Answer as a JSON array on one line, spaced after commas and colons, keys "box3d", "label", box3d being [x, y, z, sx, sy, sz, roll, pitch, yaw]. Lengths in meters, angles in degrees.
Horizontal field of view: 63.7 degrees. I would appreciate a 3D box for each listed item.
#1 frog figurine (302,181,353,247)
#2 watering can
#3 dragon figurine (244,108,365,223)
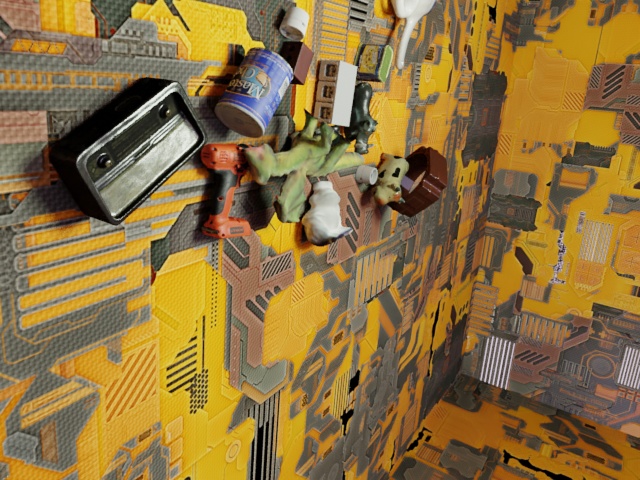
[{"box3d": [0.004, -0.067, 1.340, 0.139, 0.121, 0.160, -25, 88, -43], "label": "frog figurine"}, {"box3d": [0.266, -0.685, 1.499, 0.227, 0.104, 0.341, -33, 129, -51], "label": "watering can"}, {"box3d": [-0.027, -0.146, 1.155, 0.242, 0.123, 0.407, -58, 150, 4], "label": "dragon figurine"}]
